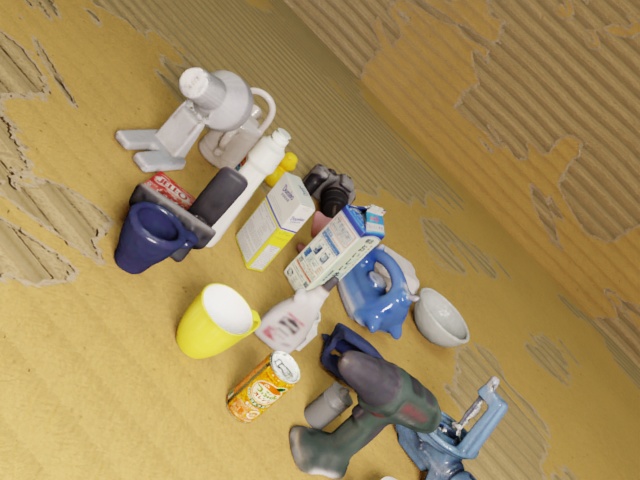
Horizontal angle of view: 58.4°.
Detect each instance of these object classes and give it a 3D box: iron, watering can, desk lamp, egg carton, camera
[{"bbox_3d":[0.121,0.085,1.256,0.119,0.141,0.257,22,33,-41],"label":"iron"},{"bbox_3d":[-0.176,-0.258,1.273,0.101,0.193,0.172,30,28,-29],"label":"watering can"},{"bbox_3d":[-0.247,-0.239,1.107,0.118,0.213,0.204,47,24,7],"label":"desk lamp"},{"bbox_3d":[0.183,0.082,1.446,0.151,0.069,0.107,31,27,-27],"label":"egg carton"},{"bbox_3d":[0.031,-0.123,1.495,0.143,0.100,0.137,36,25,-18],"label":"camera"}]

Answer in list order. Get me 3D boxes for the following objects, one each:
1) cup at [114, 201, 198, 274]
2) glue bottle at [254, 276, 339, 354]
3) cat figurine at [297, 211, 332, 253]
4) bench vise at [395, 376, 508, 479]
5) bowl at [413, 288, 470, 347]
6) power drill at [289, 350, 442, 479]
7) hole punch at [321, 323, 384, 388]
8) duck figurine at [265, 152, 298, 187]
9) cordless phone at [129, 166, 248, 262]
[{"bbox_3d":[-0.250,0.007,0.854,0.118,0.094,0.091,19,34,-44],"label":"cup"},{"bbox_3d":[-0.029,0.115,0.934,0.078,0.173,0.037,38,25,-13],"label":"glue bottle"},{"bbox_3d":[0.011,0.004,1.241,0.067,0.117,0.127,21,33,-41],"label":"cat figurine"},{"bbox_3d":[0.245,0.341,0.946,0.122,0.219,0.207,4,46,-55],"label":"bench vise"},{"bbox_3d":[0.284,0.203,1.403,0.168,0.074,0.167,35,26,-19],"label":"bowl"},{"bbox_3d":[0.056,0.250,0.809,0.230,0.208,0.075,26,30,-36],"label":"power drill"},{"bbox_3d":[0.065,0.200,1.045,0.109,0.091,0.101,39,25,-12],"label":"hole punch"},{"bbox_3d":[-0.093,-0.179,1.409,0.077,0.086,0.105,44,24,-1],"label":"duck figurine"},{"bbox_3d":[-0.213,-0.070,0.925,0.148,0.184,0.094,34,26,-22],"label":"cordless phone"}]
